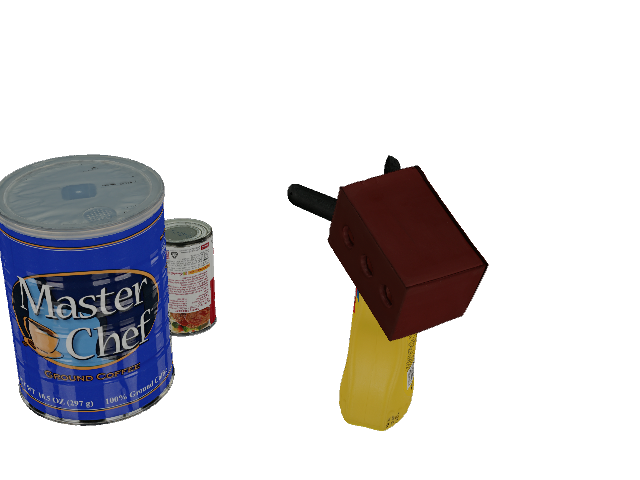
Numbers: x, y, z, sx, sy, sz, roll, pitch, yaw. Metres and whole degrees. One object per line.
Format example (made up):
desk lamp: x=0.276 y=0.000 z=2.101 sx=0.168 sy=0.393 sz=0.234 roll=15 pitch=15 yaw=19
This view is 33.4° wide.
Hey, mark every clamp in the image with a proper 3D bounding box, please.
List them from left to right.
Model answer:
clamp: x=0.068 y=-0.016 z=1.246 sx=0.164 sy=0.036 sz=0.210 roll=-13 pitch=51 yaw=-27

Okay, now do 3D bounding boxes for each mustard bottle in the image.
mustard bottle: x=0.053 y=0.045 z=0.828 sx=0.058 sy=0.192 sz=0.096 roll=12 pitch=25 yaw=12

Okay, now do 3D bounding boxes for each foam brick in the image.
foam brick: x=0.047 y=0.007 z=0.598 sx=0.051 sy=0.078 sz=0.053 roll=-18 pitch=-34 yaw=-23

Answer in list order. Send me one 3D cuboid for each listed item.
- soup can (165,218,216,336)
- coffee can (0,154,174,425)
soup can: x=-0.141 y=0.036 z=1.078 sx=0.068 sy=0.102 sz=0.068 roll=0 pitch=23 yaw=0
coffee can: x=-0.147 y=0.030 z=0.675 sx=0.103 sy=0.140 sz=0.103 roll=1 pitch=29 yaw=-1
